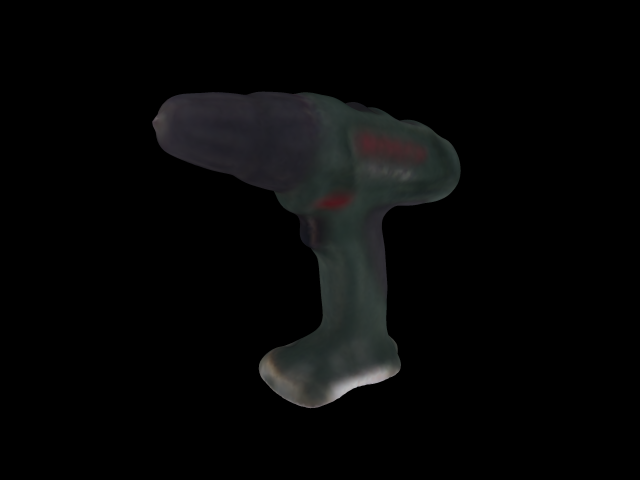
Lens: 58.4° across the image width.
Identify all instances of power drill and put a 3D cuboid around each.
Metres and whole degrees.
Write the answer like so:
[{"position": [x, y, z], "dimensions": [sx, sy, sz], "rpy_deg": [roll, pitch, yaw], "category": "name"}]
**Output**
[{"position": [0.004, 0.001, 0.400], "dimensions": [0.230, 0.208, 0.075], "rpy_deg": [-13, 22, -35], "category": "power drill"}]
